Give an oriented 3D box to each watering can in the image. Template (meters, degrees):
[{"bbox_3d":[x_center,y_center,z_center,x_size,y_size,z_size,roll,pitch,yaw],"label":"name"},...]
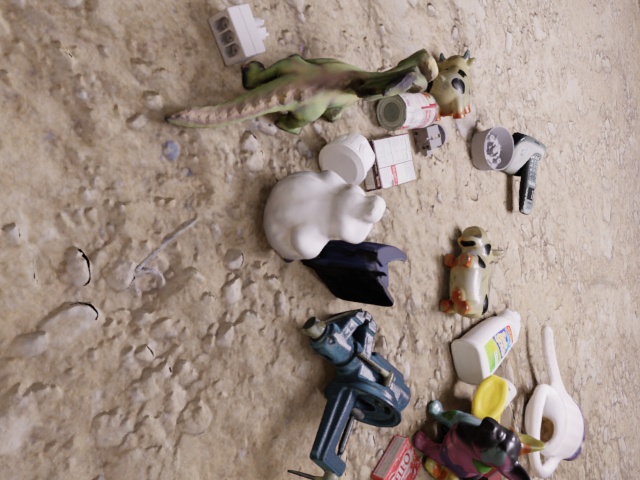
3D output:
[{"bbox_3d":[0.580,0.407,1.275,0.222,0.104,0.353,32,66,-40],"label":"watering can"}]

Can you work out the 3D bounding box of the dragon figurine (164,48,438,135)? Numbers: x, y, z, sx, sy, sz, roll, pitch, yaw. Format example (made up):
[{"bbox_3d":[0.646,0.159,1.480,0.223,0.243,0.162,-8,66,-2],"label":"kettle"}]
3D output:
[{"bbox_3d":[0.023,-0.207,0.694,0.416,0.242,0.120,-32,115,-44],"label":"dragon figurine"}]

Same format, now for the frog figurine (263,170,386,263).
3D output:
[{"bbox_3d":[0.002,-0.036,0.707,0.121,0.159,0.140,52,55,-28],"label":"frog figurine"}]
